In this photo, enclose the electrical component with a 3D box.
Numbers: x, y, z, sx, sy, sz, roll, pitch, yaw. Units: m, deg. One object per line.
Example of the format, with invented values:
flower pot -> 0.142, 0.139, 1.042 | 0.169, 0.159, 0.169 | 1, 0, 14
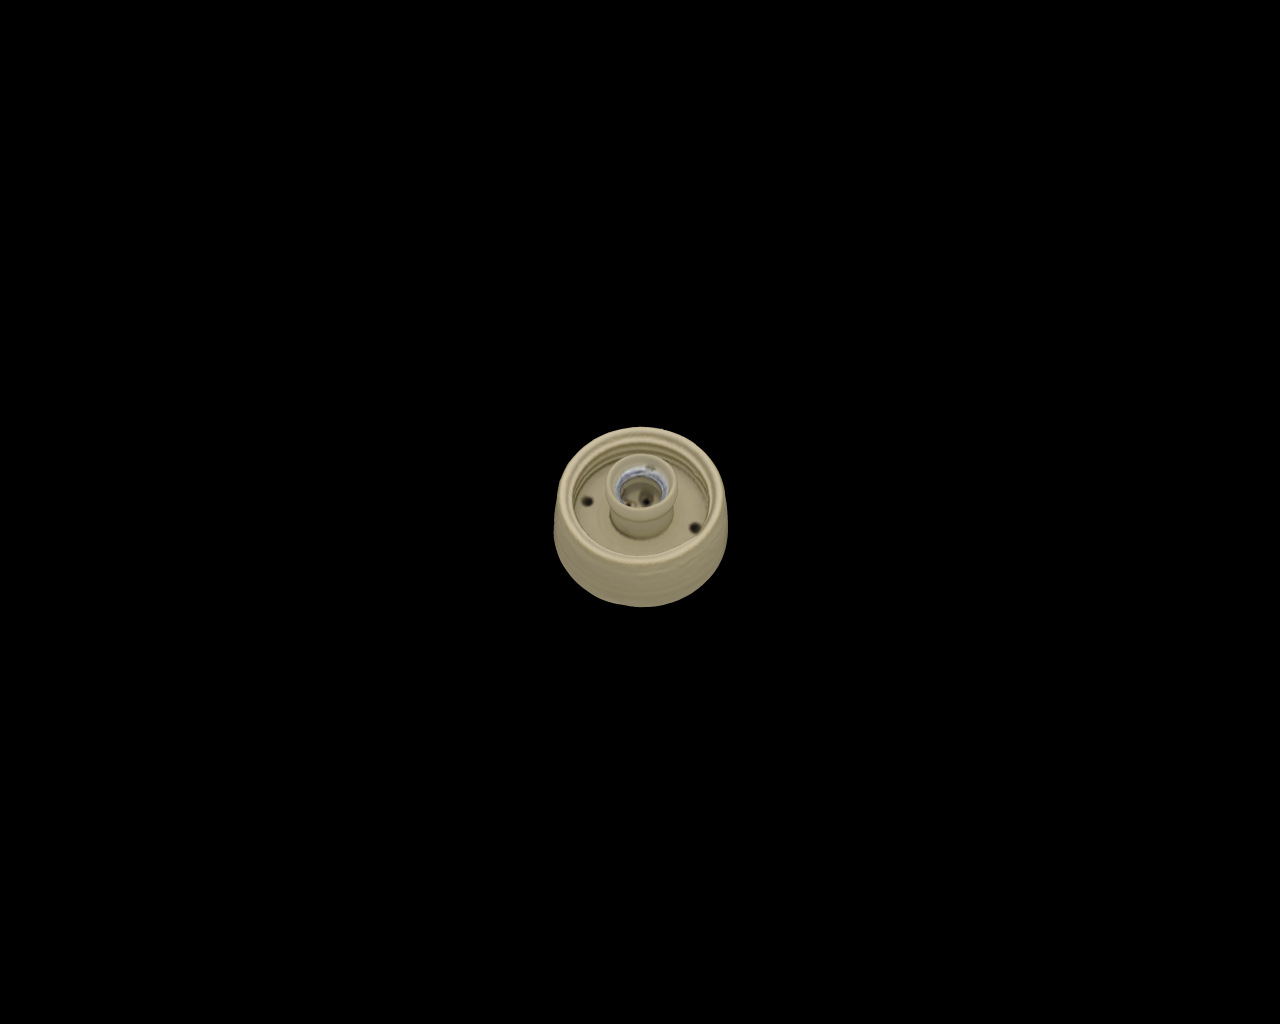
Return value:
electrical component -> 0.001, -0.003, 0.650 | 0.108, 0.108, 0.060 | 0, -32, 0
